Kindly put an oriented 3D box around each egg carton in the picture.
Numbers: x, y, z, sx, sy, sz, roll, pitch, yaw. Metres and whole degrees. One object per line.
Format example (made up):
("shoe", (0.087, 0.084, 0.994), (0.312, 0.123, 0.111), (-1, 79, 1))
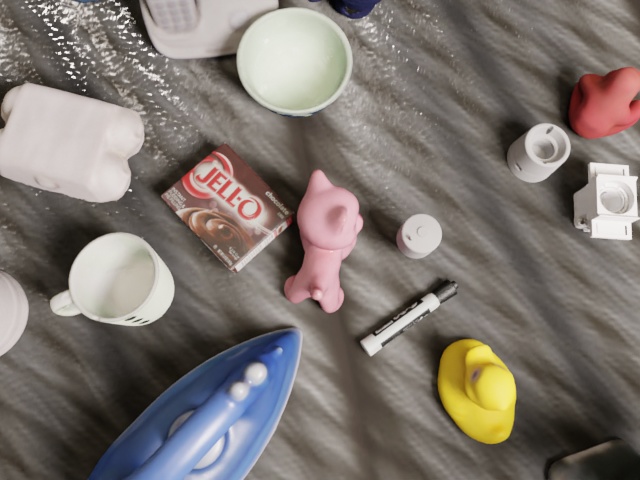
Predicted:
("egg carton", (-0.264, -0.100, 0.598), (0.150, 0.069, 0.107), (13, 78, 0))

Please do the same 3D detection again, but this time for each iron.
("iron", (-0.106, 0.172, 0.514), (0.118, 0.141, 0.258), (41, 80, 6))

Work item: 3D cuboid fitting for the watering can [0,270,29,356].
("watering can", (-0.350, 0.051, 0.500), (0.101, 0.194, 0.173), (-20, 80, -6))

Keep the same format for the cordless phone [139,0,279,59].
("cordless phone", (-0.118, -0.269, 0.580), (0.147, 0.185, 0.094), (-11, 79, -5))

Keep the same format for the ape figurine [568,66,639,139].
("ape figurine", (0.318, -0.156, 0.625), (0.076, 0.092, 0.078), (-38, 82, -9))

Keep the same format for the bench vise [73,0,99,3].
("bench vise", (-0.261, -0.387, 0.580), (0.121, 0.219, 0.207), (-6, 79, -3))

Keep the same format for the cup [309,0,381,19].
("cup", (0.031, -0.284, 0.636), (0.118, 0.095, 0.091), (-39, 83, -9))

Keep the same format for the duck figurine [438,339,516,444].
("duck figurine", (0.162, 0.148, 0.560), (0.077, 0.086, 0.104), (-15, 80, -5))

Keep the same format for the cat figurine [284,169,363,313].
("cat figurine", (0.005, 0.002, 0.566), (0.067, 0.117, 0.128), (11, 78, 0))

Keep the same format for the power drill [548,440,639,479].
("power drill", (0.284, 0.233, 0.486), (0.229, 0.208, 0.075), (-18, 80, -6))
